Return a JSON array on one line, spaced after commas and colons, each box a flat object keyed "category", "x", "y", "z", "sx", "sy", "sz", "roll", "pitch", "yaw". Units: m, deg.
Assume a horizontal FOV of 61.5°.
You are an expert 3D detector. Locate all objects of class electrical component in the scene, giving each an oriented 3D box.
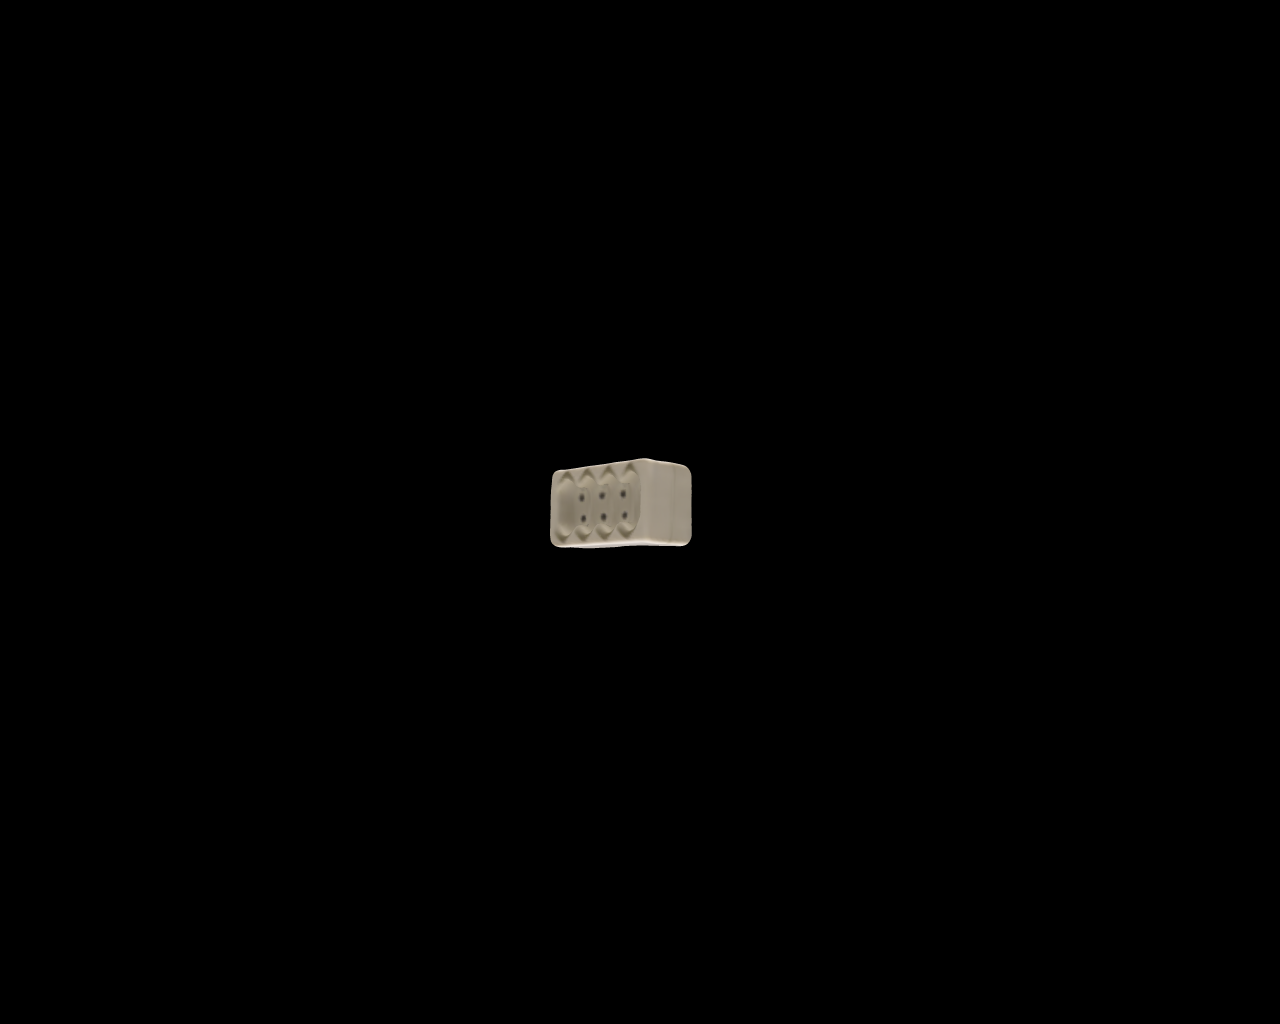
[{"category": "electrical component", "x": 0.001, "y": -0.003, "z": 0.650, "sx": 0.083, "sy": 0.047, "sz": 0.076, "roll": -4, "pitch": -6, "yaw": 43}]
